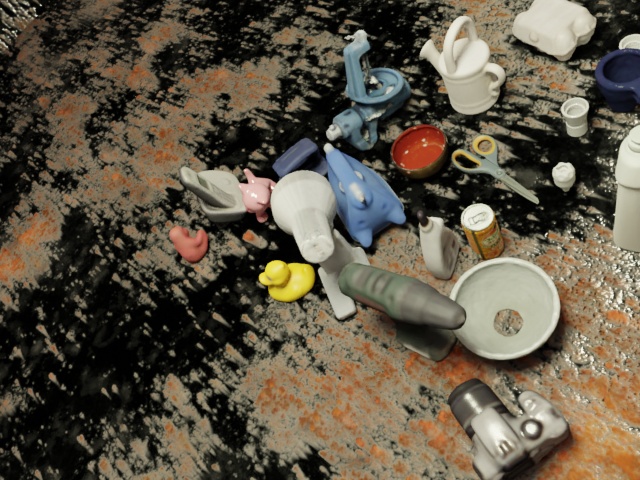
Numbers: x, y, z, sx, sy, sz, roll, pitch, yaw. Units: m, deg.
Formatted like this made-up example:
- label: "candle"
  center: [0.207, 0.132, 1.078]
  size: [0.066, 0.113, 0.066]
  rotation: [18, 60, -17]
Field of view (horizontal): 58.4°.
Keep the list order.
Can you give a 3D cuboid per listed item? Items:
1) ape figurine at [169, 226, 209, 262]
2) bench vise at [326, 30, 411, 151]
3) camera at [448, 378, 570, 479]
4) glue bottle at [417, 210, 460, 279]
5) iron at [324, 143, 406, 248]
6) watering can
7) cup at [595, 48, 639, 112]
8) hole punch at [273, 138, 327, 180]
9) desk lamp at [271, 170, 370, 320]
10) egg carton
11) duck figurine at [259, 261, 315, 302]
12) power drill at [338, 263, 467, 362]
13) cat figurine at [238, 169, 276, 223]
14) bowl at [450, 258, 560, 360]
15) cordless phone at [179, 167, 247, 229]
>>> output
- label: "ape figurine"
  center: [-0.295, 0.002, 1.266]
  size: [0.077, 0.092, 0.076]
  rotation: [-4, 60, 26]
- label: "bench vise"
  center: [0.090, -0.297, 1.162]
  size: [0.121, 0.220, 0.207]
  rotation: [16, 70, 34]
- label: "camera"
  center: [0.255, 0.255, 0.814]
  size: [0.143, 0.101, 0.136]
  rotation: [-38, 51, 3]
- label: "glue bottle"
  center: [0.191, -0.002, 0.958]
  size: [0.037, 0.174, 0.078]
  rotation: [9, 66, 32]
- label: "iron"
  center: [0.058, -0.115, 1.118]
  size: [0.118, 0.142, 0.257]
  rotation: [-35, 51, 5]
- label: "watering can"
  center: [0.273, -0.343, 1.109]
  size: [0.172, 0.195, 0.101]
  rotation: [4, 64, 30]
- label: "cup"
  center: [0.531, -0.258, 0.985]
  size: [0.091, 0.095, 0.117]
  rotation: [-24, 53, 13]
- label: "hole punch"
  center: [-0.051, -0.169, 1.241]
  size: [0.108, 0.091, 0.100]
  rotation: [-41, 51, 0]
- label: "desk lamp"
  center: [0.009, 0.004, 1.025]
  size: [0.118, 0.214, 0.203]
  rotation: [-30, 52, 9]
- label: "egg carton"
  center: [0.461, -0.423, 1.139]
  size: [0.107, 0.070, 0.150]
  rotation: [-42, 51, -1]
- label: "duck figurine"
  center: [-0.067, 0.069, 1.108]
  size: [0.104, 0.086, 0.077]
  rotation: [-20, 54, 16]
- label: "power drill"
  center: [0.143, 0.113, 0.891]
  size: [0.228, 0.209, 0.076]
  rotation: [21, 73, 36]
- label: "cat figurine"
  center: [-0.136, -0.100, 1.227]
  size: [0.067, 0.118, 0.127]
  rotation: [-28, 52, 10]
- label: "bowl"
  center: [0.290, 0.116, 0.897]
  size: [0.167, 0.075, 0.167]
  rotation: [-13, 56, 21]
- label: "cordless phone"
  center: [-0.246, -0.123, 1.256]
  size: [0.094, 0.186, 0.147]
  rotation: [-35, 51, 5]
